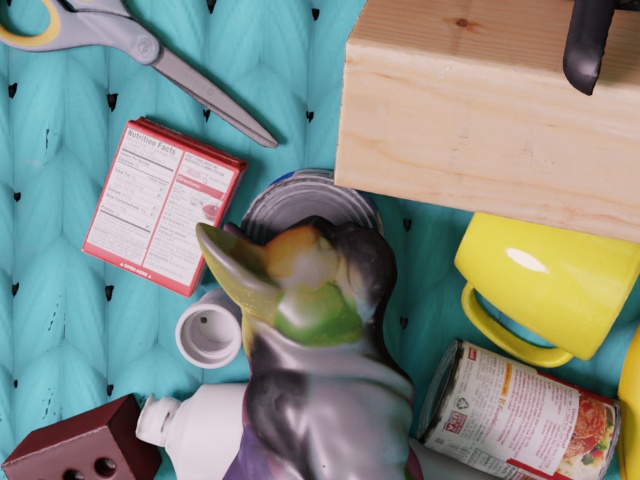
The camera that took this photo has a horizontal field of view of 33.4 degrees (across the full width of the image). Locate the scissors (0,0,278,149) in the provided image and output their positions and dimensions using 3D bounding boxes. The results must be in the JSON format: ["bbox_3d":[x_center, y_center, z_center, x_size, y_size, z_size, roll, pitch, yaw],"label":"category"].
[{"bbox_3d":[-0.123,-0.107,0.632,0.096,0.016,0.202,-37,95,10],"label":"scissors"}]

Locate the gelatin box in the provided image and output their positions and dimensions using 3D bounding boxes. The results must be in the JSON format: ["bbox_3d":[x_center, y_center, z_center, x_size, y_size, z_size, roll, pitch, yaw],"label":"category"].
[{"bbox_3d":[-0.093,-0.020,0.643,0.073,0.030,0.089,23,104,2],"label":"gelatin box"}]

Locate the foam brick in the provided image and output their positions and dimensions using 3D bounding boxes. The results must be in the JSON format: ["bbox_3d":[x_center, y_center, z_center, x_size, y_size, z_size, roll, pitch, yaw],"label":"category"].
[{"bbox_3d":[-0.148,0.141,0.674,0.078,0.051,0.053,-22,100,10],"label":"foam brick"}]

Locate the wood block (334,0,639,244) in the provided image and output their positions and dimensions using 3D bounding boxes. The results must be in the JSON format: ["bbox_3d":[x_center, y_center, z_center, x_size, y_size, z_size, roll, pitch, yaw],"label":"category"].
[{"bbox_3d":[0.120,-0.068,0.556,0.206,0.090,0.090,12,129,9],"label":"wood block"}]

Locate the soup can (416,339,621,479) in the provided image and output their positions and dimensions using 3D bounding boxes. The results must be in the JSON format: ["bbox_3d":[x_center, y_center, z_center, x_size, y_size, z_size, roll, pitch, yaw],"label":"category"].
[{"bbox_3d":[0.116,0.107,0.631,0.102,0.068,0.068,22,104,1],"label":"soup can"}]

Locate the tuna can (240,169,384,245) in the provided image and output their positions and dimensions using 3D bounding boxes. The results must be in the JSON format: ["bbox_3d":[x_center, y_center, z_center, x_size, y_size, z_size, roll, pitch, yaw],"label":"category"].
[{"bbox_3d":[-0.004,0.001,0.636,0.086,0.033,0.086,1,103,6],"label":"tuna can"}]

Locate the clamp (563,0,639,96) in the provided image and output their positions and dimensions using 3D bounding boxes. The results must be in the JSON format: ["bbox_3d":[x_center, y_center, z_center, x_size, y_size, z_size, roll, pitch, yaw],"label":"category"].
[{"bbox_3d":[0.163,-0.131,0.532,0.120,0.171,0.039,3,138,-11],"label":"clamp"}]

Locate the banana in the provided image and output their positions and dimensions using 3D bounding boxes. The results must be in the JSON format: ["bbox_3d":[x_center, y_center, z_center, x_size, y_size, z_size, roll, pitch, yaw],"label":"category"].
[{"bbox_3d":[0.211,0.118,0.642,0.069,0.037,0.198,-15,102,-9],"label":"banana"}]

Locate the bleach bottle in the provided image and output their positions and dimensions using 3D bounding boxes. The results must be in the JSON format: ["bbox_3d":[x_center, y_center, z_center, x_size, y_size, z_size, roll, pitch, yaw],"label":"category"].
[{"bbox_3d":[0.006,0.158,0.657,0.251,0.068,0.102,19,100,3],"label":"bleach bottle"}]
